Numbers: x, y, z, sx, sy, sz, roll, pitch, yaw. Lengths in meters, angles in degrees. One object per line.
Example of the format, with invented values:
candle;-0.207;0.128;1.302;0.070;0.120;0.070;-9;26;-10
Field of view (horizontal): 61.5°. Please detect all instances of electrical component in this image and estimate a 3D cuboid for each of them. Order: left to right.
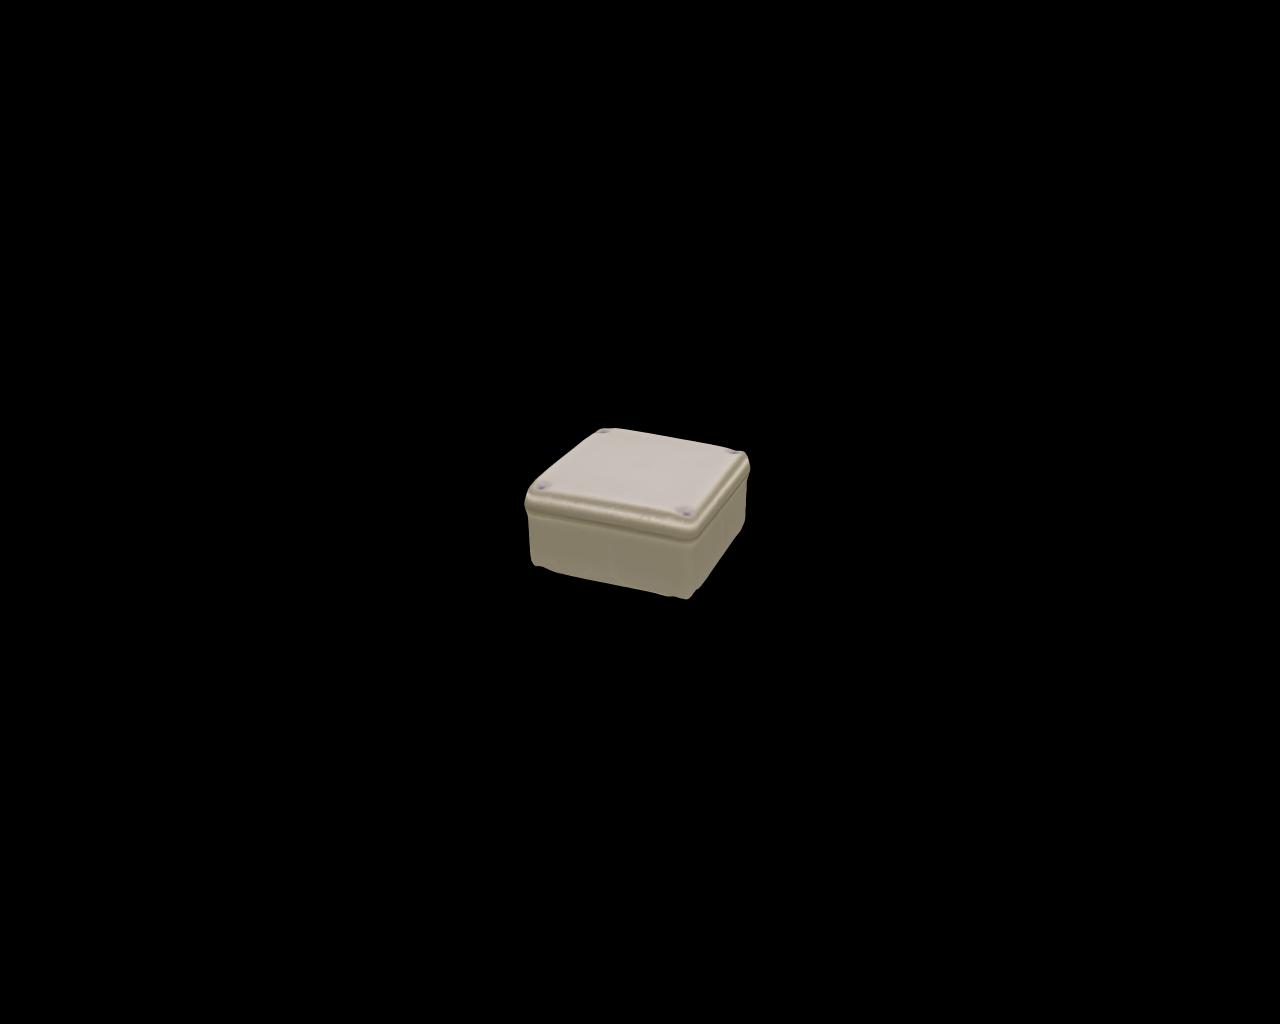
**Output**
electrical component;0.001;-0.003;0.650;0.109;0.056;0.109;11;29;21
